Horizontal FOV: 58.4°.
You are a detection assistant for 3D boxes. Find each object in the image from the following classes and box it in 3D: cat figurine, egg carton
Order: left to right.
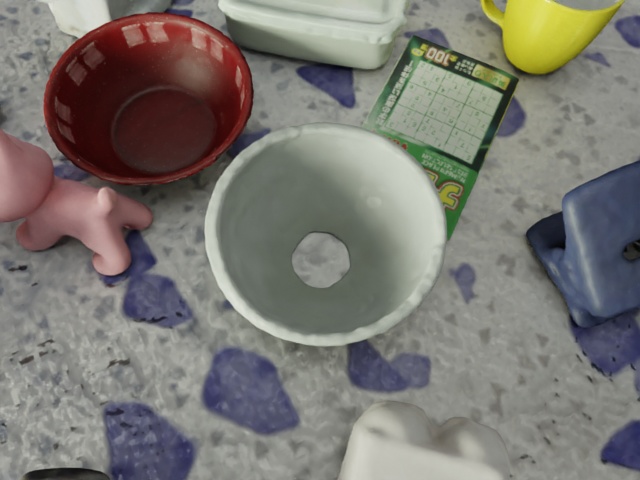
[{"bbox_3d":[-0.196,-0.034,0.402,0.127,0.118,0.067,14,68,3],"label":"cat figurine"},{"bbox_3d":[0.057,0.181,0.354,0.107,0.069,0.150,14,68,3],"label":"egg carton"}]

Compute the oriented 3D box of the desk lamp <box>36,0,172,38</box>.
[{"bbox_3d":[-0.199,-0.251,0.438,0.118,0.213,0.203,22,68,6],"label":"desk lamp"}]

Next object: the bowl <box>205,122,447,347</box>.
[{"bbox_3d":[0.004,0.002,0.421,0.167,0.075,0.167,1,68,-2],"label":"bowl"}]

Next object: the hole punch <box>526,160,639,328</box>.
[{"bbox_3d":[0.230,0.002,0.424,0.109,0.091,0.101,-21,70,-11],"label":"hole punch"}]

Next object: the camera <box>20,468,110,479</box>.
[{"bbox_3d":[-0.110,0.201,0.320,0.137,0.101,0.143,-3,68,-4],"label":"camera"}]
